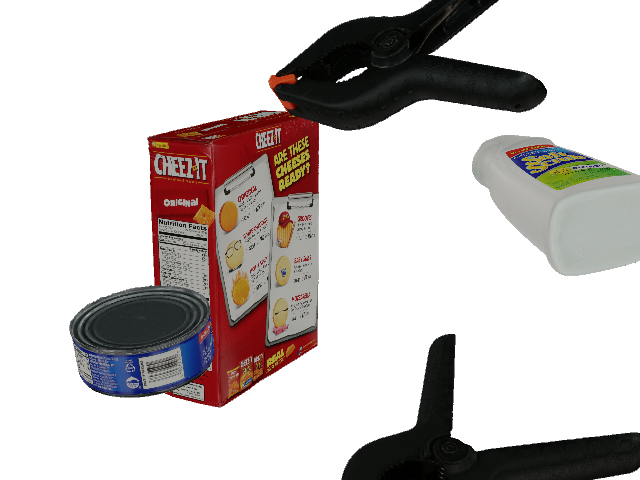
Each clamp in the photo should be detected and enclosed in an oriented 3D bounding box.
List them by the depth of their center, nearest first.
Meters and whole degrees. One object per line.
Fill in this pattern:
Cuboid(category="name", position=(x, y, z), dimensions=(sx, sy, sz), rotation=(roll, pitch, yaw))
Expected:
Cuboid(category="clamp", position=(0.053, -0.101, 0.633), dimensions=(0.172, 0.120, 0.039), rotation=(-22, -46, 16))
Cuboid(category="clamp", position=(0.075, 0.134, 0.662), dimensions=(0.209, 0.036, 0.165), rotation=(-24, 38, -31))

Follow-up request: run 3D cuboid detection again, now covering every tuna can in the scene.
Cuboid(category="tuna can", position=(-0.108, 0.061, 0.656), dimensions=(0.086, 0.034, 0.086), rotation=(-4, 23, 2))

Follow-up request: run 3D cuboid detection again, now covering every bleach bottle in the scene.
Cuboid(category="bleach bottle", position=(0.186, -0.045, 0.907), dimensions=(0.102, 0.068, 0.251), rotation=(-11, 20, -12))

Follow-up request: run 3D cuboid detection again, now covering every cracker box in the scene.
Cuboid(category="cracker box", position=(-0.068, 0.008, 0.888), dimensions=(0.072, 0.214, 0.163), rotation=(7, 17, 28))
